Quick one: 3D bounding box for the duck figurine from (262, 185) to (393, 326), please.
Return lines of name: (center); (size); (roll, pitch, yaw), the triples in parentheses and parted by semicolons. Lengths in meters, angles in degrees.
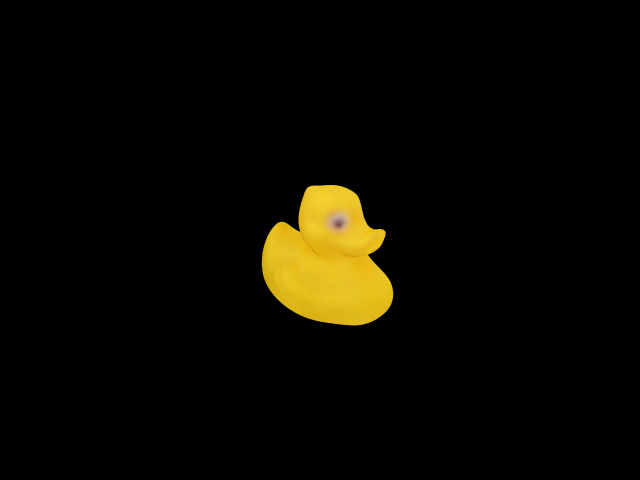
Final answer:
duck figurine: (0.004, 0.001, 0.400); (0.104, 0.086, 0.078); (22, 37, 34)
